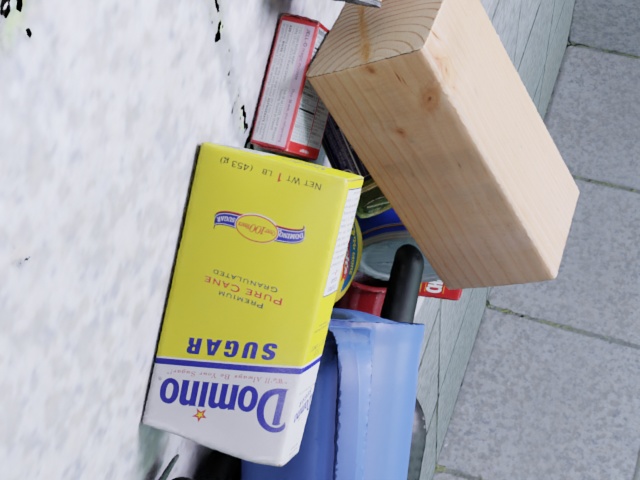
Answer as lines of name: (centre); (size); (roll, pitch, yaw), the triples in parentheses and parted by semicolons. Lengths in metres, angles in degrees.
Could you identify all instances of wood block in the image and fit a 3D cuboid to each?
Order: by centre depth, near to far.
wood block: (0.090, -0.068, 0.725); (0.206, 0.090, 0.090); (53, 46, -33)

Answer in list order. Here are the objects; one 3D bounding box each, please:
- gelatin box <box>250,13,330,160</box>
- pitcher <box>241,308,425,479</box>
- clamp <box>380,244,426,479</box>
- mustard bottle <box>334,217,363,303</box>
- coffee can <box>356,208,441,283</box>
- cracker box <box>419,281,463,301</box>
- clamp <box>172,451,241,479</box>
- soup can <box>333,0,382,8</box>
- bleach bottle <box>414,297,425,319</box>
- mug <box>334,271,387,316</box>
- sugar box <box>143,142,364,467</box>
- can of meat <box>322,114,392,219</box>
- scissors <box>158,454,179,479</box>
gelatin box: (-0.014, -0.102, 0.721); (0.073, 0.030, 0.089); (0, 104, -75)
pitcher: (0.004, 0.170, 0.759); (0.149, 0.145, 0.243); (9, 84, -54)
clamp: (0.048, 0.117, 0.851); (0.165, 0.036, 0.210); (-46, -133, 42)
mustard bottle: (-0.005, 0.001, 0.803); (0.191, 0.058, 0.096); (20, 66, -78)
coffee can: (0.079, -0.046, 0.923); (0.103, 0.103, 0.140); (72, 18, -66)
cracker box: (0.126, -0.064, 1.137); (0.213, 0.072, 0.164); (-85, -178, -57)
clamp: (-0.083, 0.209, 0.765); (0.171, 0.039, 0.120); (-11, 117, -75)
soup can: (0.015, -0.199, 0.651); (0.068, 0.068, 0.102); (-24, 127, -73)
bleach bottle: (0.045, 0.135, 1.153); (0.102, 0.068, 0.250); (84, 28, -57)
mug: (0.036, 0.049, 0.989); (0.117, 0.093, 0.081); (-23, 140, -33)
sugar box: (-0.041, 0.037, 0.631); (0.048, 0.093, 0.176); (-11, 115, -74)
can of meat: (0.034, -0.070, 0.817); (0.084, 0.057, 0.102); (67, 9, 11)
scissors: (-0.129, 0.189, 0.605); (0.096, 0.016, 0.201); (87, 23, -53)
